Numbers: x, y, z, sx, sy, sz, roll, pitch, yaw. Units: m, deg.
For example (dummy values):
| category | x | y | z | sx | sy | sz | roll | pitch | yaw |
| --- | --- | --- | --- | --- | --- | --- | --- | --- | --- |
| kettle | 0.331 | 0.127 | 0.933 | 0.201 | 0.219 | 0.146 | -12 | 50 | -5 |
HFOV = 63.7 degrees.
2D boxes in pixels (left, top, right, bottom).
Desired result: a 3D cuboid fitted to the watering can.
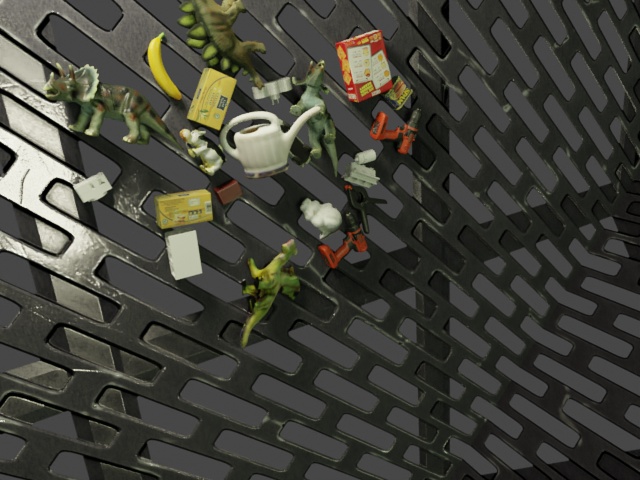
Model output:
| category | x | y | z | sx | sy | sz | roll | pitch | yaw |
| --- | --- | --- | --- | --- | --- | --- | --- | --- | --- |
| watering can | -0.152 | -0.317 | 1.686 | 0.347 | 0.106 | 0.219 | -9 | 121 | 5 |

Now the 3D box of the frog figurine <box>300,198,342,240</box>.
| category | x | y | z | sx | sy | sz | roll | pitch | yaw |
| --- | --- | --- | --- | --- | --- | --- | --- | --- | --- |
| frog figurine | 0.006 | -0.095 | 1.891 | 0.157 | 0.122 | 0.140 | 60 | 40 | -20 |

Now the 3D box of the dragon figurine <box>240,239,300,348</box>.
| category | x | y | z | sx | sy | sz | roll | pitch | yaw |
| --- | --- | --- | --- | --- | --- | --- | --- | --- | --- |
| dragon figurine | -0.165 | 0.189 | 1.882 | 0.243 | 0.123 | 0.406 | 2 | 104 | -39 |
